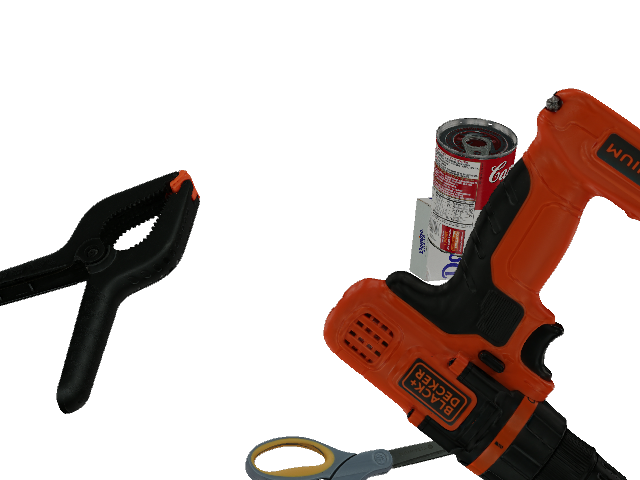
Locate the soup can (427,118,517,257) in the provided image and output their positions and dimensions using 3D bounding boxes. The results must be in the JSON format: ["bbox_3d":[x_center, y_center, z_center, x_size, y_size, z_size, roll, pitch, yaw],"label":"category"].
[{"bbox_3d":[0.128,-0.044,0.914,0.068,0.102,0.068,2,33,-1],"label":"soup can"}]

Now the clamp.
[{"bbox_3d":[-0.180,0.019,0.825,0.165,0.209,0.036,24,-29,29],"label":"clamp"}]

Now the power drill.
[{"bbox_3d":[0.120,0.035,0.528,0.184,0.188,0.057,37,11,5],"label":"power drill"}]

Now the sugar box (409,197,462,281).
[{"bbox_3d":[0.195,-0.005,1.260,0.176,0.093,0.048,-5,21,-25],"label":"sugar box"}]

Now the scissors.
[{"bbox_3d":[0.041,0.192,0.845,0.201,0.096,0.016,4,-43,-8],"label":"scissors"}]
